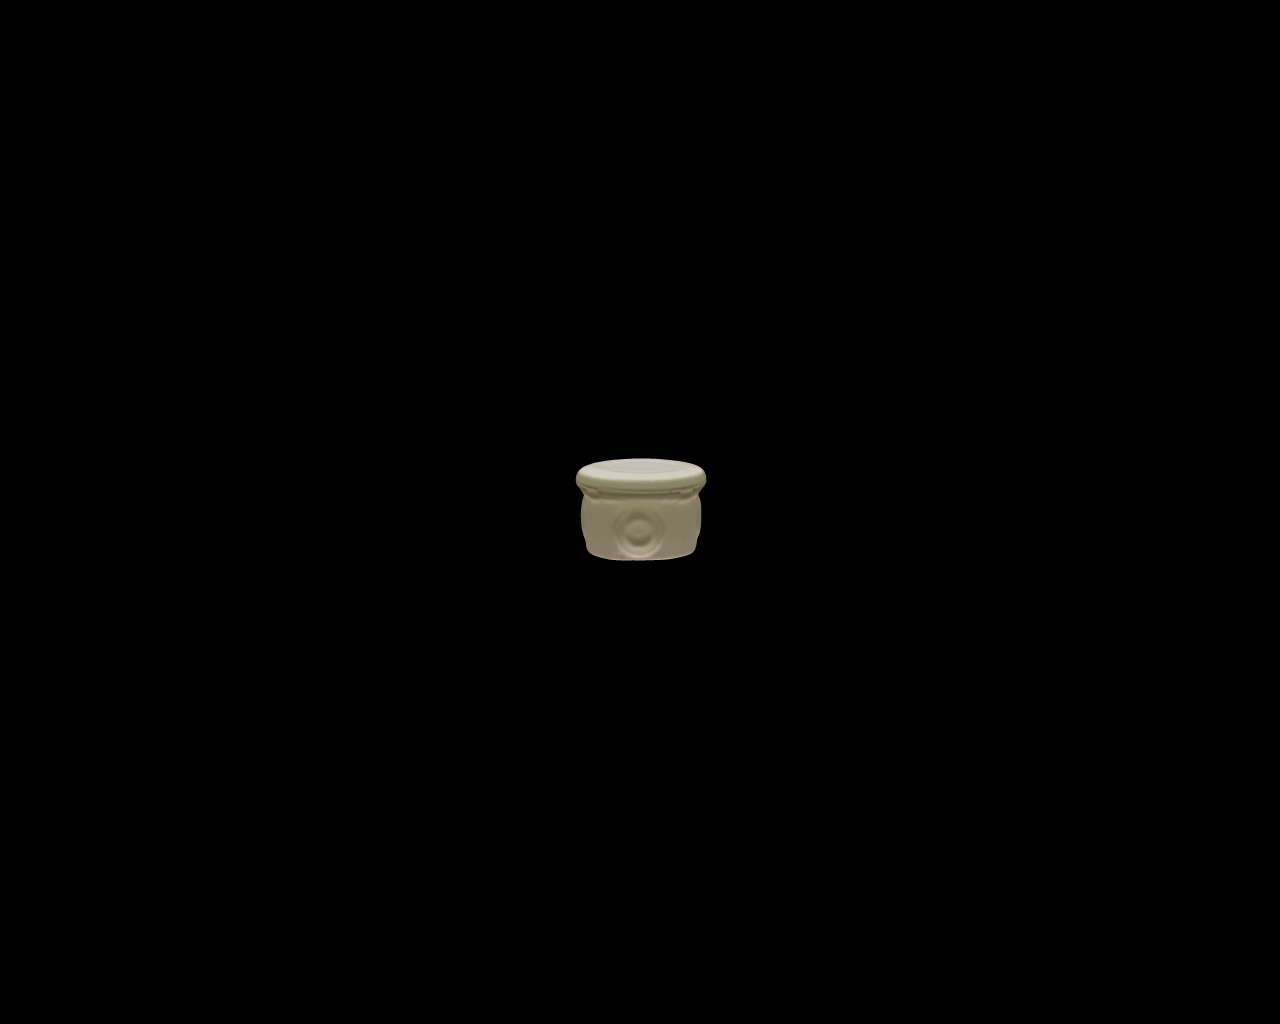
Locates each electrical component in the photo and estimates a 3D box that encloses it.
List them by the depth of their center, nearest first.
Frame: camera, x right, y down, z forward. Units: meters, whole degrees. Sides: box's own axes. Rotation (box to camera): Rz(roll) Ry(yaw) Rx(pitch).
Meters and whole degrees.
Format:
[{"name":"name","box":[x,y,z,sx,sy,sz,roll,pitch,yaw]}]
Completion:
[{"name":"electrical component","box":[0.001,-0.003,0.650,0.080,0.051,0.080,0,12,0]}]
